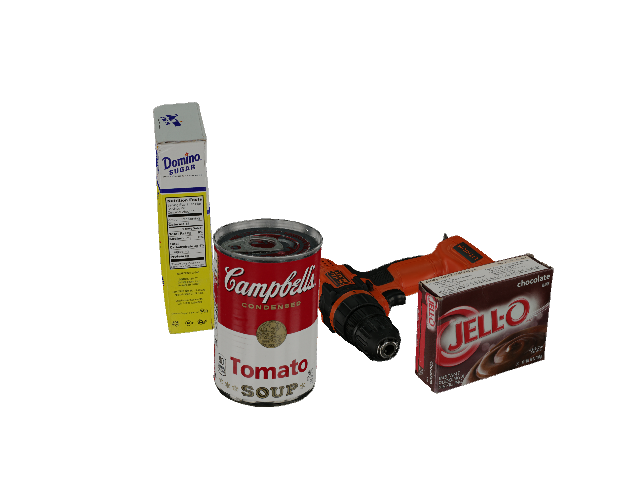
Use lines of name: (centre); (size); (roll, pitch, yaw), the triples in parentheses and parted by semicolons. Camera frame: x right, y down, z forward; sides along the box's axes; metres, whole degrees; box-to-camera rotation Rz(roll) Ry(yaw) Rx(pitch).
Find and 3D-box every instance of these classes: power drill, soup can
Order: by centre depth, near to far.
soup can: (-0.035, 0.045, 0.675); (0.068, 0.102, 0.068); (2, 21, -1)
power drill: (0.091, 0.055, 1.098); (0.187, 0.057, 0.185); (-11, 27, -20)

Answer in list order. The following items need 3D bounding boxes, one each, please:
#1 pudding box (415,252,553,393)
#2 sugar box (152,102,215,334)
pudding box: (0.133, 0.066, 0.876); (0.113, 0.090, 0.039); (-15, 31, -25)
sugar box: (-0.116, -0.019, 0.906); (0.048, 0.176, 0.093); (-6, 27, -8)
